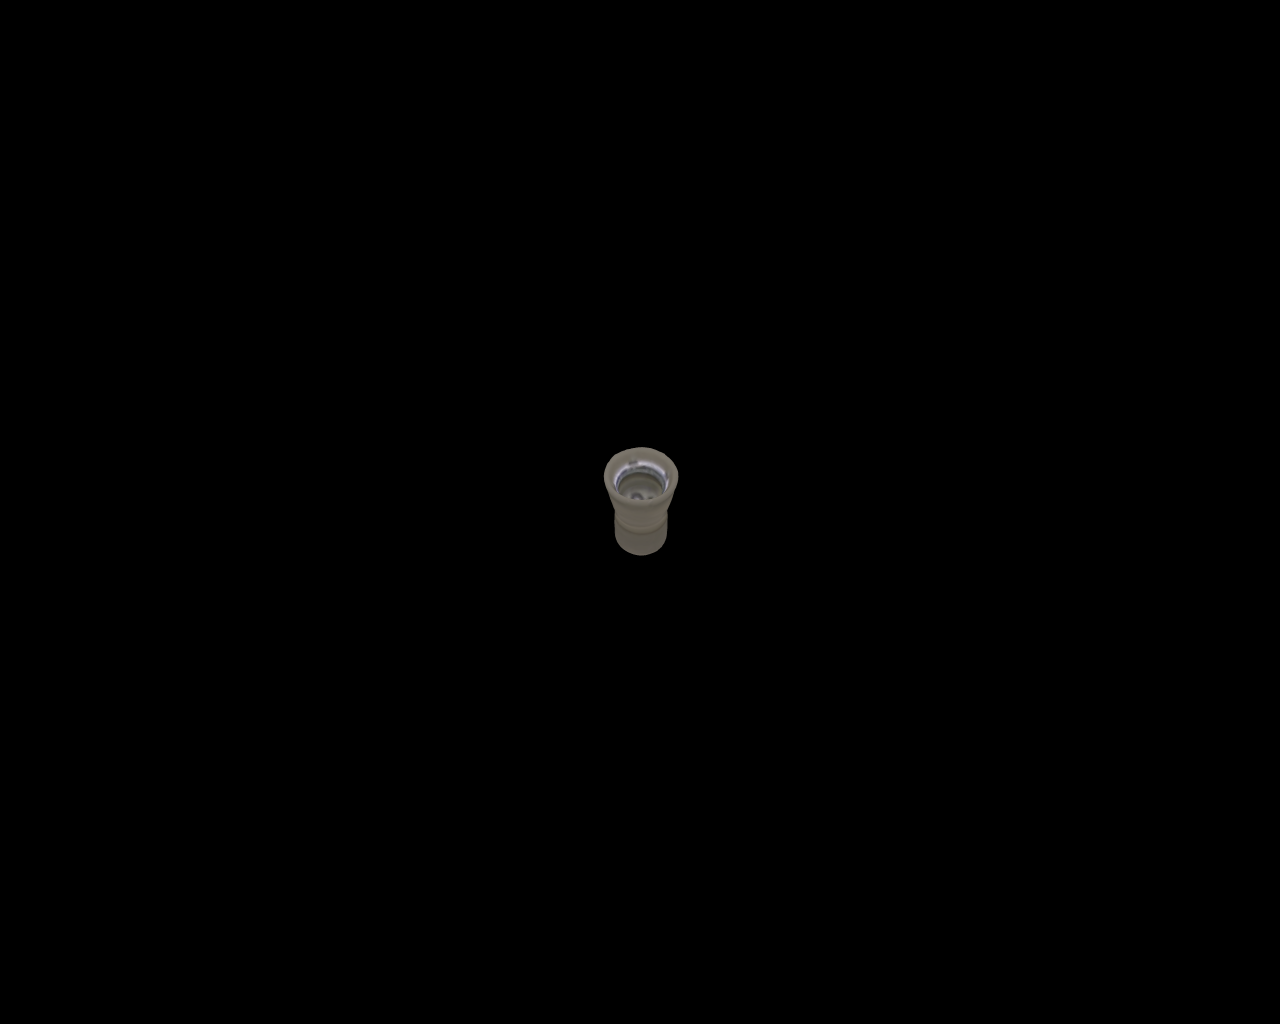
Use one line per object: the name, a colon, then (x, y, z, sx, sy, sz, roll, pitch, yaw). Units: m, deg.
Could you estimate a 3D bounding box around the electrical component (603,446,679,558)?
electrical component: (0.001, -0.003, 0.650, 0.044, 0.044, 0.065, 0, -38, 0)
